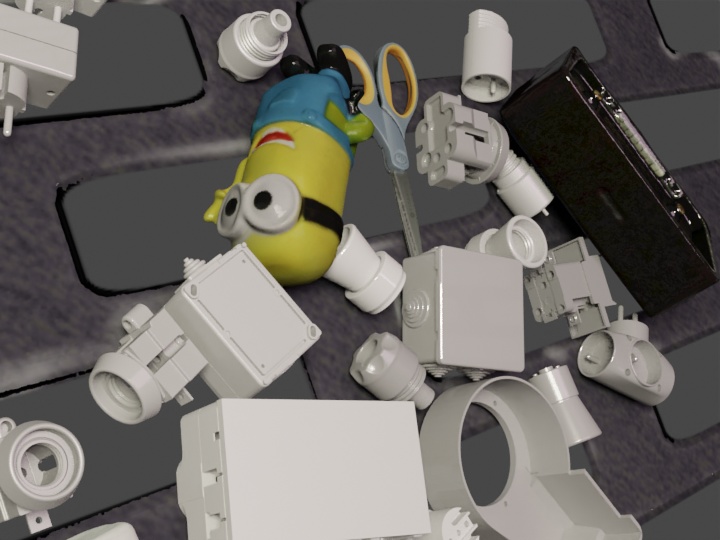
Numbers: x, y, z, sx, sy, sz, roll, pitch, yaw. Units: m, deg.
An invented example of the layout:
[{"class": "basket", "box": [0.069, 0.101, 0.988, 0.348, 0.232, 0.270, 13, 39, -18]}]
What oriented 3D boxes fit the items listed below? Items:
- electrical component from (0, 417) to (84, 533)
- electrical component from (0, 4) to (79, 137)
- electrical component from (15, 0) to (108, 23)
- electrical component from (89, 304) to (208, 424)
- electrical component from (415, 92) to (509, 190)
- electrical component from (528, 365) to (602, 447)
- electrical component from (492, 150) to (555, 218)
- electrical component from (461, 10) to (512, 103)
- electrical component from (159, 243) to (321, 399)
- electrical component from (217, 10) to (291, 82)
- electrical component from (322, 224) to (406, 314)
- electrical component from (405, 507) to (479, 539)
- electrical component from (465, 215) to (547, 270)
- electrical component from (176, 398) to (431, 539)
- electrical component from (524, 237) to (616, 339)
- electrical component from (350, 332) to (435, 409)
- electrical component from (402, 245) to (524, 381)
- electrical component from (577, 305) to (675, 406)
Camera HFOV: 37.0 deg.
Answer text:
[{"class": "electrical component", "box": [-0.182, 0.110, 0.591, 0.048, 0.055, 0.066, -15, 82, -41]}, {"class": "electrical component", "box": [-0.222, -0.118, 0.657, 0.083, 0.047, 0.075, 13, 65, -34]}, {"class": "electrical component", "box": [-0.203, -0.188, 0.700, 0.083, 0.047, 0.075, 16, 63, -33]}, {"class": "electrical component", "box": [-0.132, 0.061, 0.658, 0.066, 0.048, 0.055, 52, 42, -10]}, {"class": "electrical component", "box": [0.085, -0.102, 0.886, 0.057, 0.058, 0.078, 11, 66, -32]}, {"class": "electrical component", "box": [0.163, 0.110, 0.874, 0.044, 0.044, 0.065, -11, 75, -40]}, {"class": "electrical component", "box": [0.134, -0.078, 0.926, 0.078, 0.040, 0.040, 50, 50, -12]}, {"class": "electrical component", "box": [0.113, -0.194, 0.954, 0.043, 0.043, 0.081, 22, 60, -30]}, {"class": "electrical component", "box": [-0.086, 0.033, 0.699, 0.096, 0.061, 0.062, 50, 49, -1]}, {"class": "electrical component", "box": [-0.074, -0.167, 0.783, 0.043, 0.062, 0.043, 15, 64, -33]}, {"class": "electrical component", "box": [0.000, 0.000, 0.786, 0.055, 0.045, 0.045, 40, 53, -20]}, {"class": "electrical component", "box": [0.055, 0.187, 0.754, 0.040, 0.046, 0.040, 15, 64, -33]}, {"class": "electrical component", "box": [0.118, -0.015, 0.878, 0.045, 0.055, 0.045, 15, 64, -33]}, {"class": "electrical component", "box": [-0.036, 0.133, 0.693, 0.150, 0.062, 0.089, 6, 69, -37]}, {"class": "electrical component", "box": [0.178, 0.017, 0.922, 0.064, 0.042, 0.081, -8, 77, -36]}, {"class": "electrical component", "box": [0.027, 0.077, 0.778, 0.062, 0.043, 0.043, 40, 52, -20]}, {"class": "electrical component", "box": [0.078, 0.033, 0.824, 0.100, 0.048, 0.099, 9, 76, -38]}, {"class": "electrical component", "box": [0.234, 0.070, 0.943, 0.077, 0.044, 0.079, 26, 58, -28]}]
